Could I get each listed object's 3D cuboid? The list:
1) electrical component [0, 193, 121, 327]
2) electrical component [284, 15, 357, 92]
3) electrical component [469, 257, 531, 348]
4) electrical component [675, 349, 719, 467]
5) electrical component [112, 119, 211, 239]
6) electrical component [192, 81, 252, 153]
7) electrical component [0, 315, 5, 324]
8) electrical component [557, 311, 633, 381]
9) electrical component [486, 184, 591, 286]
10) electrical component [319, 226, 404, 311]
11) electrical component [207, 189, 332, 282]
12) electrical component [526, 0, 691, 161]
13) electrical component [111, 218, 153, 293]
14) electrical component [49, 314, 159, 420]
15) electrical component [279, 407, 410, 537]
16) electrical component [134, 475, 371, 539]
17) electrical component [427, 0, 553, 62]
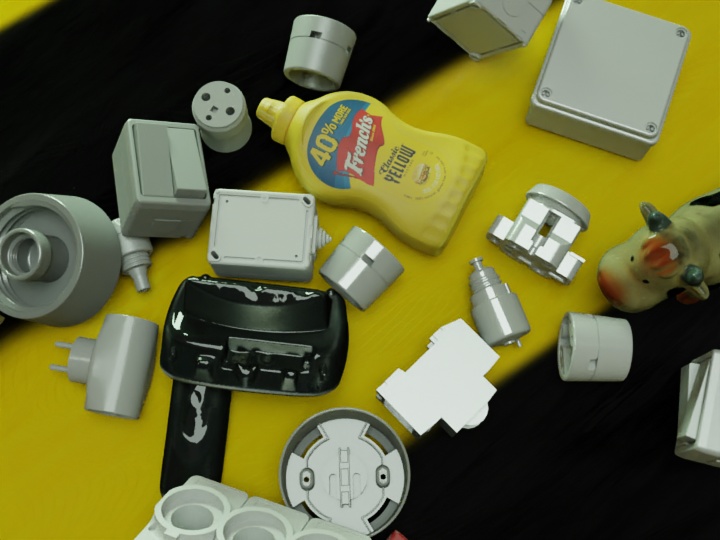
[{"bbox_3d":[-0.252,-0.010,0.851,0.108,0.060,0.108,-2,84,18],"label":"electrical component"},{"bbox_3d":[-0.035,-0.183,0.914,0.055,0.055,0.047,14,80,3],"label":"electrical component"},{"bbox_3d":[0.108,0.027,0.869,0.040,0.040,0.078,-20,77,-5],"label":"electrical component"},{"bbox_3d":[0.283,0.103,0.839,0.061,0.061,0.096,14,77,4],"label":"electrical component"},{"bbox_3d":[-0.161,-0.081,0.869,0.062,0.061,0.096,1,61,-27],"label":"electrical component"},{"bbox_3d":[-0.115,-0.128,0.900,0.045,0.055,0.045,0,76,0],"label":"electrical component"},{"bbox_3d":[-0.326,0.032,0.827,0.063,0.121,0.078,29,78,4],"label":"electrical component"},{"bbox_3d":[0.186,0.062,0.854,0.047,0.055,0.055,4,76,-3],"label":"electrical component"},{"bbox_3d":[0.151,-0.032,0.875,0.078,0.058,0.057,31,81,8],"label":"electrical component"},{"bbox_3d":[0.000,0.000,0.869,0.055,0.055,0.047,40,83,9],"label":"electrical component"},{"bbox_3d":[-0.071,-0.025,0.871,0.096,0.061,0.061,4,76,1],"label":"electrical component"},{"bbox_3d":[0.208,-0.163,0.907,0.109,0.056,0.108,19,77,5],"label":"electrical component"},{"bbox_3d":[-0.186,-0.012,0.882,0.035,0.035,0.061,-19,79,-4],"label":"electrical component"},{"bbox_3d":[-0.207,0.074,0.856,0.079,0.043,0.077,9,76,3],"label":"electrical component"},{"bbox_3d":[-0.012,0.158,0.824,0.099,0.064,0.099,0,77,0],"label":"electrical component"},{"bbox_3d":[-0.078,0.212,0.775,0.150,0.089,0.061,16,119,17],"label":"electrical component"},{"bbox_3d":[0.107,-0.222,0.907,0.062,0.096,0.061,35,77,-22],"label":"electrical component"}]
